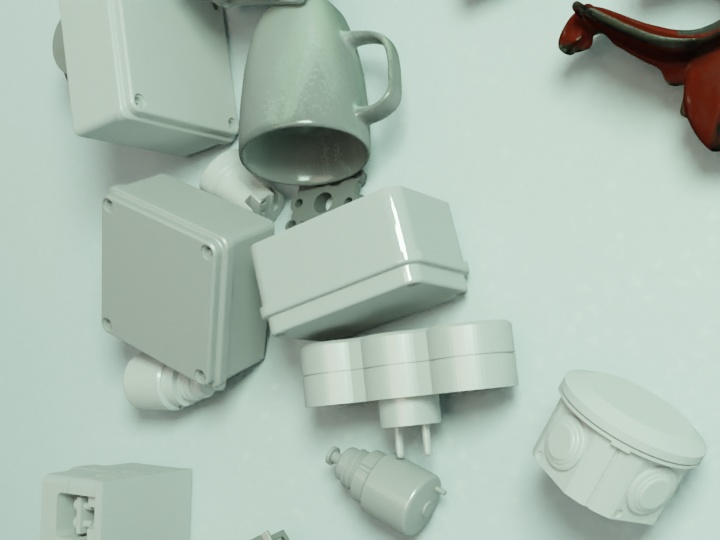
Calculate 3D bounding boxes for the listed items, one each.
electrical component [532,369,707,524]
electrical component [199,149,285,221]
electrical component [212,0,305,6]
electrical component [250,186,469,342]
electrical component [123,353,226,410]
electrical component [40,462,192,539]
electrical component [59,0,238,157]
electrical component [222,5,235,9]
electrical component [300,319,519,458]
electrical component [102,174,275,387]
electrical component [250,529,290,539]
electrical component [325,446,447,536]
[{"bbox_3d":[0.134,0.091,0.562,0.080,0.080,0.051,34,109,28],"label":"electrical component"},{"bbox_3d":[-0.079,-0.052,0.723,0.046,0.040,0.040,43,108,21],"label":"electrical component"},{"bbox_3d":[-0.067,-0.218,0.677,0.100,0.048,0.099,13,82,43],"label":"electrical component"},{"bbox_3d":[0.000,0.000,0.649,0.113,0.078,0.057,-22,73,28],"label":"electrical component"},{"bbox_3d":[-0.127,0.077,0.742,0.078,0.040,0.040,-3,85,31],"label":"electrical component"},{"bbox_3d":[-0.169,0.211,0.728,0.062,0.089,0.150,0,86,31],"label":"electrical component"},{"bbox_3d":[-0.142,-0.140,0.727,0.056,0.109,0.108,-15,79,32],"label":"electrical component"},{"bbox_3d":[-0.070,-0.197,0.731,0.061,0.035,0.035,-24,74,30],"label":"electrical component"},{"bbox_3d":[0.029,0.074,0.641,0.138,0.052,0.073,-10,81,30],"label":"electrical component"},{"bbox_3d":[-0.116,0.005,0.713,0.109,0.056,0.108,24,121,30],"label":"electrical component"},{"bbox_3d":[-0.054,0.235,0.669,0.121,0.079,0.063,56,142,22],"label":"electrical component"},{"bbox_3d":[0.013,0.129,0.654,0.078,0.040,0.040,24,99,30],"label":"electrical component"}]
